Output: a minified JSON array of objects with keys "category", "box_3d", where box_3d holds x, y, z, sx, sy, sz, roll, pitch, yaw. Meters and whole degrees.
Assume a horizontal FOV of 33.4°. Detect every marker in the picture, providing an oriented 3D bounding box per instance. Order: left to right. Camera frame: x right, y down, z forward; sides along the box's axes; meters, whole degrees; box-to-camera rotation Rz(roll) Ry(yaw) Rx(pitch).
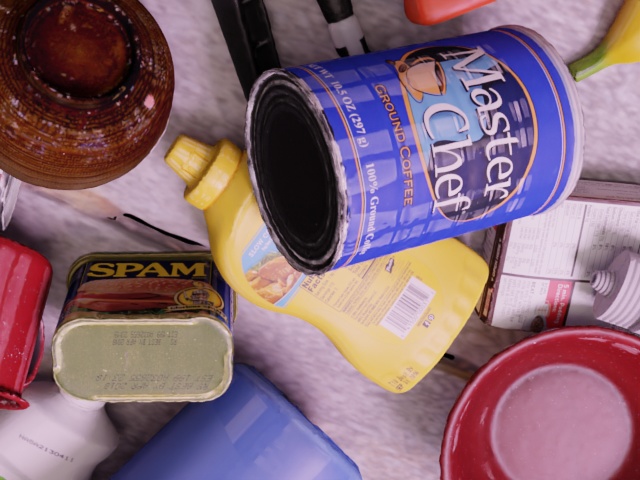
[{"category":"marker","box_3d":[0.023,-0.093,0.590,0.020,0.020,0.121,-21,112,4]}]

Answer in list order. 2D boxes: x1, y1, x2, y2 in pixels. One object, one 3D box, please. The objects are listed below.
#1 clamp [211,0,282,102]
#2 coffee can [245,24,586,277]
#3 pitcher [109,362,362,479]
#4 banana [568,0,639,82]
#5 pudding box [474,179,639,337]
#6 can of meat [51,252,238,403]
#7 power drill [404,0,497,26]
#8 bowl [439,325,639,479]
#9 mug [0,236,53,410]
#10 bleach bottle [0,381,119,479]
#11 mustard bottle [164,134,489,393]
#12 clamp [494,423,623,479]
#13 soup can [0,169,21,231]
[{"category":"clamp","box_3d":[-0.050,-0.161,0.530,0.210,0.036,0.165,39,135,-5]},{"category":"coffee can","box_3d":[0.046,-0.047,0.540,0.140,0.103,0.103,-15,115,-25]},{"category":"pitcher","box_3d":[-0.083,0.198,0.610,0.242,0.145,0.149,-46,131,-8]},{"category":"banana","box_3d":[0.175,-0.177,0.558,0.069,0.037,0.198,-1,112,-4]},{"category":"pudding box","box_3d":[0.155,0.011,0.634,0.113,0.039,0.090,5,111,-9]},{"category":"can of meat","box_3d":[-0.097,0.049,0.604,0.102,0.084,0.057,0,112,-4]},{"category":"power drill","box_3d":[0.051,-0.207,0.525,0.184,0.057,0.187,-19,113,6]},{"category":"bowl","box_3d":[0.150,0.124,0.640,0.162,0.055,0.162,0,99,2]},{"category":"mug","box_3d":[-0.189,0.046,0.589,0.093,0.081,0.117,2,160,25]},{"category":"bleach bottle","box_3d":[-0.190,0.184,0.665,0.102,0.068,0.251,27,105,-19]},{"category":"mustard bottle","box_3d":[-0.004,0.001,0.604,0.191,0.058,0.096,34,94,-16]},{"category":"clamp","box_3d":[0.194,0.140,0.690,0.171,0.039,0.120,16,100,-9]},{"category":"soup can","box_3d":[-0.211,-0.047,0.564,0.102,0.068,0.068,13,111,-11]}]
